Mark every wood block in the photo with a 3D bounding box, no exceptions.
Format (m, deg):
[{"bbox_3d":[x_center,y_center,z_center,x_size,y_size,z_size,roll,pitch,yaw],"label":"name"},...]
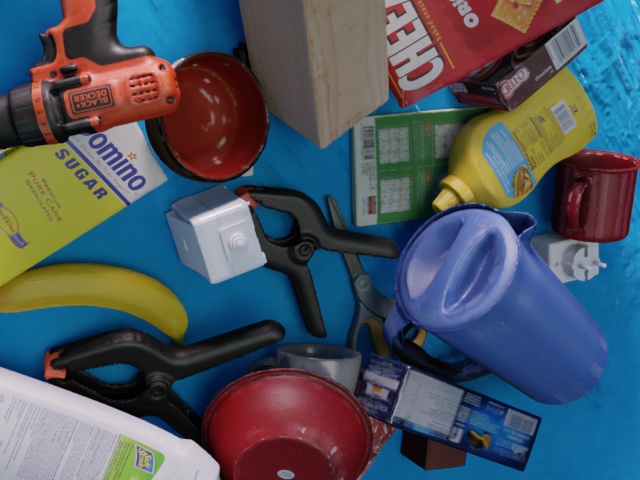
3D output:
[{"bbox_3d":[-0.005,-0.189,0.889,0.090,0.091,0.206,-38,148,-22],"label":"wood block"}]

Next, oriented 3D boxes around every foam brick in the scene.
[{"bbox_3d":[0.122,0.195,1.121,0.051,0.053,0.078,0,102,-26],"label":"foam brick"}]

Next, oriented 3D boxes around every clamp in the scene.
[{"bbox_3d":[-0.007,0.001,1.016,0.120,0.039,0.171,-43,115,-6],"label":"clamp"},{"bbox_3d":[-0.148,0.137,0.977,0.209,0.036,0.165,6,118,-19],"label":"clamp"}]

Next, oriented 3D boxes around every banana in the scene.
[{"bbox_3d":[-0.193,0.054,0.944,0.197,0.037,0.069,19,93,-28],"label":"banana"}]

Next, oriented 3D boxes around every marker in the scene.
[{"bbox_3d":[-0.070,-0.119,0.973,0.020,0.020,0.121,-5,104,-25],"label":"marker"}]

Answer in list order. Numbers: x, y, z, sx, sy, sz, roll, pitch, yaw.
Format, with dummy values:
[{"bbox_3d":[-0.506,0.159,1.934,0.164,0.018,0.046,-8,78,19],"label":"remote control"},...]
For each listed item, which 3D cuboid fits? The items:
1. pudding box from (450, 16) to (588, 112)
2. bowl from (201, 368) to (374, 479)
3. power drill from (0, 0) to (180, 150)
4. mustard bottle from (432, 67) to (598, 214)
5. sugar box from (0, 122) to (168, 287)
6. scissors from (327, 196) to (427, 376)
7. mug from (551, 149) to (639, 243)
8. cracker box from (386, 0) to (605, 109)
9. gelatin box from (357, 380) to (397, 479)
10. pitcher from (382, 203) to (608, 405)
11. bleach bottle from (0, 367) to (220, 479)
[{"bbox_3d":[0.192,-0.175,1.047,0.113,0.090,0.039,-38,117,-14],"label":"pudding box"},{"bbox_3d":[-0.031,0.197,0.970,0.162,0.055,0.162,1,119,1],"label":"bowl"},{"bbox_3d":[-0.217,-0.170,0.842,0.184,0.057,0.187,-12,96,-1],"label":"power drill"},{"bbox_3d":[0.186,-0.088,1.064,0.191,0.058,0.096,-40,114,-14],"label":"mustard bottle"},{"bbox_3d":[-0.226,-0.045,0.900,0.176,0.048,0.093,-34,114,-14],"label":"sugar box"},{"bbox_3d":[0.060,0.045,1.075,0.096,0.016,0.202,-12,107,-21],"label":"scissors"},{"bbox_3d":[0.282,-0.043,1.115,0.117,0.093,0.081,-28,124,-57],"label":"mug"},{"bbox_3d":[0.128,-0.242,0.965,0.214,0.072,0.164,-28,114,10],"label":"cracker box"},{"bbox_3d":[0.033,0.194,1.090,0.073,0.030,0.089,40,83,-27],"label":"gelatin box"},{"bbox_3d":[0.183,0.082,1.068,0.242,0.149,0.145,38,61,-42],"label":"pitcher"},{"bbox_3d":[-0.191,0.195,0.916,0.250,0.068,0.102,23,88,-7],"label":"bleach bottle"}]
